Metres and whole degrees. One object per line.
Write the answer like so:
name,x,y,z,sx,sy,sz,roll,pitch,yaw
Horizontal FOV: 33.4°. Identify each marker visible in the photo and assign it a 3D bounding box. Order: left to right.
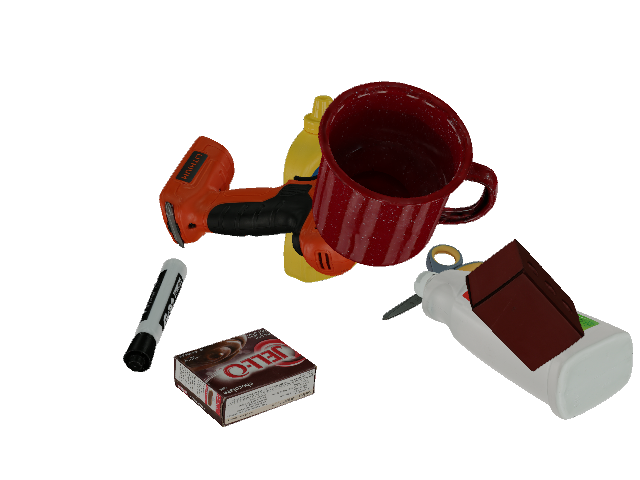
marker,-0.116,0.052,0.752,0.020,0.020,0.121,0,31,7

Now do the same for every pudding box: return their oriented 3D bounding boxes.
pudding box,-0.074,0.132,1.047,0.113,0.039,0.090,-17,31,-35

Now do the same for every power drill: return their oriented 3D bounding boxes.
power drill,-0.030,-0.049,0.920,0.188,0.057,0.184,4,41,22

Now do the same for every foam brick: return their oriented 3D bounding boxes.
foam brick,0.156,0.050,0.819,0.051,0.078,0.053,-39,20,19

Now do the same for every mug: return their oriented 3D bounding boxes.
mug,0.051,-0.035,0.663,0.117,0.093,0.081,8,-34,-4

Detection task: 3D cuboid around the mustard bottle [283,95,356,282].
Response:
mustard bottle,0.003,-0.058,1.120,0.096,0.192,0.058,-22,31,-39

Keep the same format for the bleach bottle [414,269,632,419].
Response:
bleach bottle,0.176,0.084,1.042,0.102,0.068,0.251,-21,28,-30

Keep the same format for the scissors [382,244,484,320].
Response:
scissors,0.124,0.046,1.255,0.201,0.016,0.096,-11,40,-36
